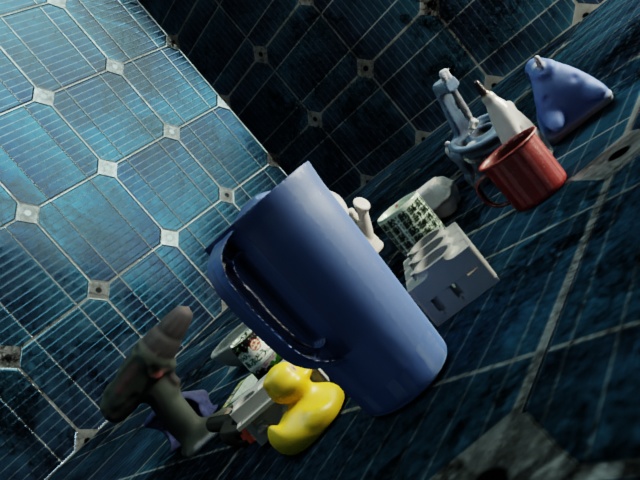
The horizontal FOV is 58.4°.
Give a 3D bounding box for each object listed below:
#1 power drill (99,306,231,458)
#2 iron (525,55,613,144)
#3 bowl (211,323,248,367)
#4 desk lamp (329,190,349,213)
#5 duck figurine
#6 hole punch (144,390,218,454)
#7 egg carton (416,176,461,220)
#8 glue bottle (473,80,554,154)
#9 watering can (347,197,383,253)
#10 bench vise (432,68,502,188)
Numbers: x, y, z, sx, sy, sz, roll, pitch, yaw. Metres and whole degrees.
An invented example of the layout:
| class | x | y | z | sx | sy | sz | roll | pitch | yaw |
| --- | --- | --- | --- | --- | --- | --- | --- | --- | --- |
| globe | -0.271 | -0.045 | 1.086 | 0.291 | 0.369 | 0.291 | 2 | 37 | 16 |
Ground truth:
| class | x | y | z | sx | sy | sz | roll | pitch | yaw |
| --- | --- | --- | --- | --- | --- | --- | --- | --- | --- |
| power drill | -0.250 | 0.255 | 0.980 | 0.229 | 0.208 | 0.075 | -40 | 5 | 2 |
| iron | 0.402 | -0.263 | 1.000 | 0.118 | 0.141 | 0.258 | -39 | 5 | 19 |
| bowl | -0.162 | 0.233 | 1.299 | 0.167 | 0.075 | 0.167 | -40 | 5 | 5 |
| desk lamp | 0.011 | 0.004 | 1.189 | 0.118 | 0.213 | 0.203 | -38 | 6 | 25 |
| duck figurine | -0.031 | 0.184 | 0.656 | 0.105 | 0.086 | 0.077 | -45 | 6 | -38 |
| hole punch | -0.265 | 0.333 | 1.093 | 0.108 | 0.091 | 0.101 | -40 | 5 | 8 |
| egg carton | 0.205 | -0.061 | 1.133 | 0.150 | 0.069 | 0.107 | -38 | 6 | 29 |
| glue bottle | 0.299 | -0.186 | 0.907 | 0.037 | 0.173 | 0.078 | -35 | 8 | 47 |
| watering can | 0.054 | -0.034 | 1.317 | 0.172 | 0.194 | 0.101 | -39 | 6 | 20 |
| bench vise | 0.258 | -0.195 | 1.037 | 0.122 | 0.220 | 0.207 | -43 | 6 | -28 |
